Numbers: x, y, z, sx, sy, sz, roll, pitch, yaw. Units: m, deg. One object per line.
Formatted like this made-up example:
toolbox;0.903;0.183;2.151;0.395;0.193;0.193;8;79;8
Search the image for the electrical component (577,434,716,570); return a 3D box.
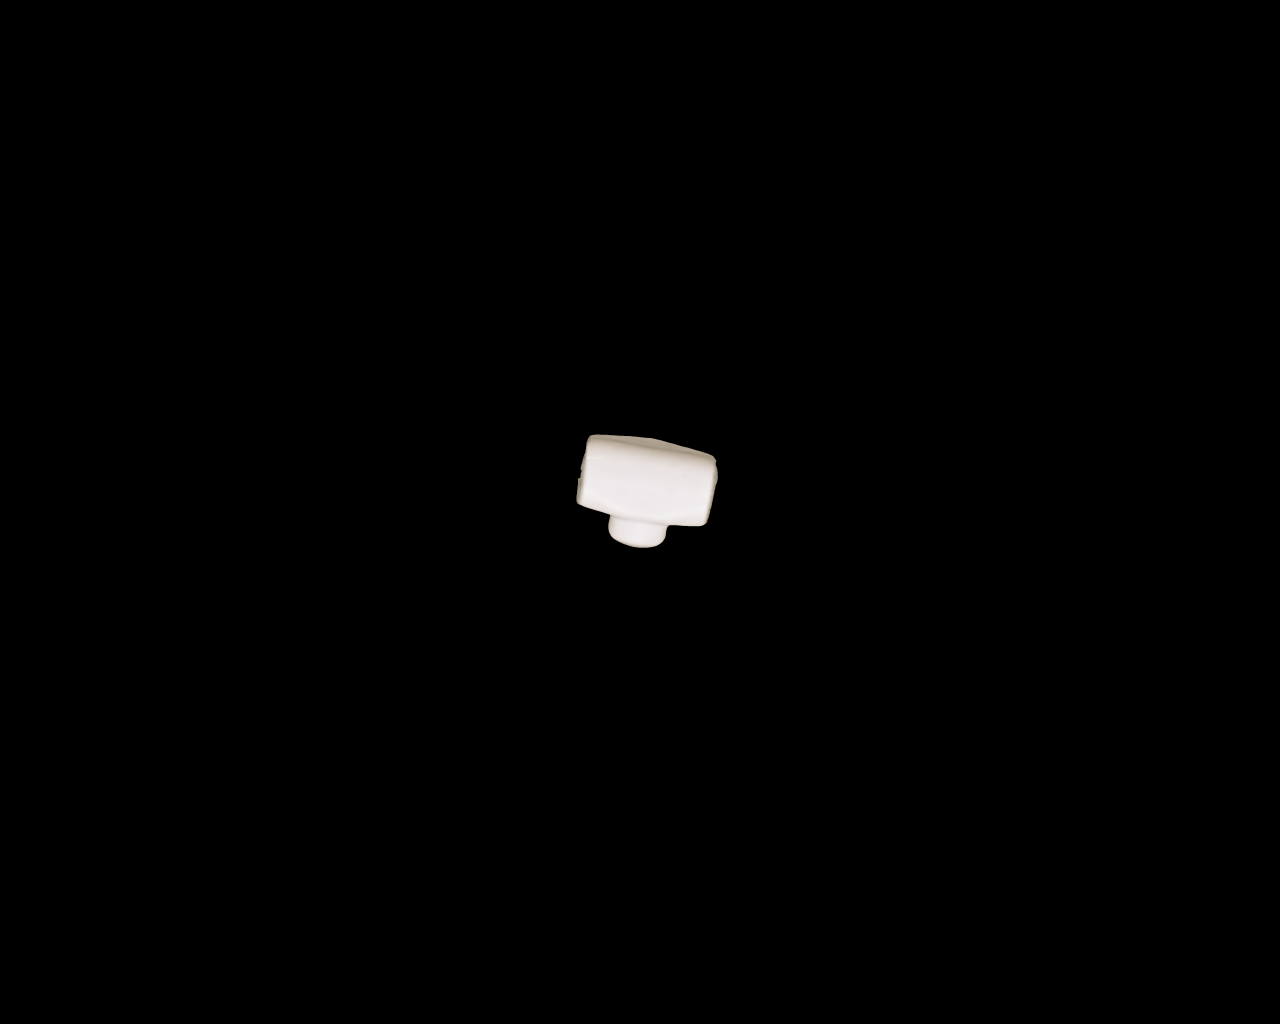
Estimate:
electrical component;0.001;-0.003;0.650;0.077;0.079;0.044;10;20;-3
